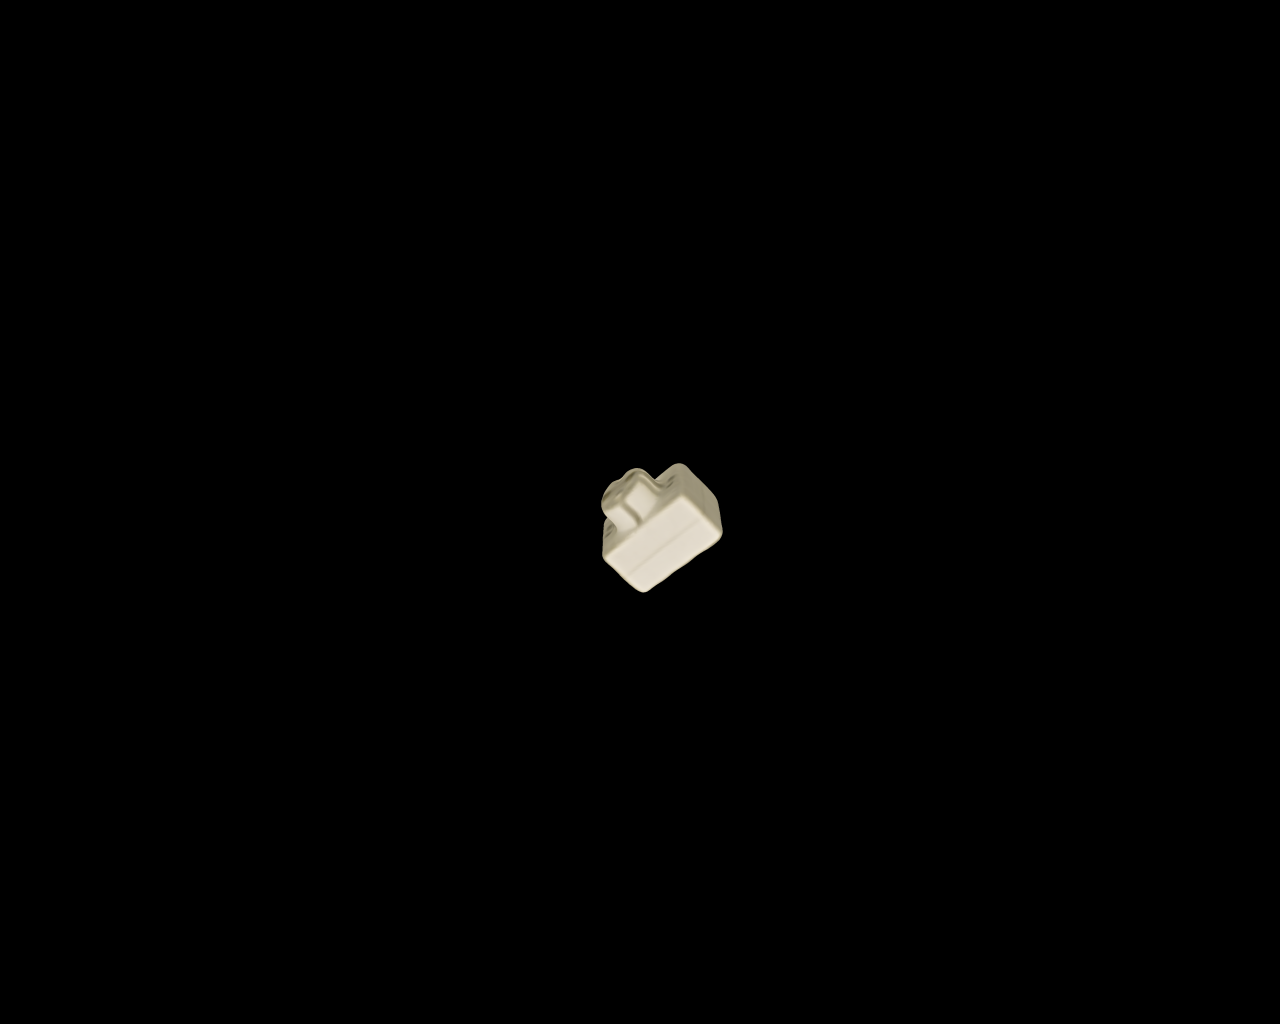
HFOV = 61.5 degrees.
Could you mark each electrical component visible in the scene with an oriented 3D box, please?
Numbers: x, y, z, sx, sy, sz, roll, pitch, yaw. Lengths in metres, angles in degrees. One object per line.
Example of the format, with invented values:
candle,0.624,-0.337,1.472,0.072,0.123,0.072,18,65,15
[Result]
electrical component,0.001,-0.003,0.650,0.065,0.076,0.047,-38,22,18
